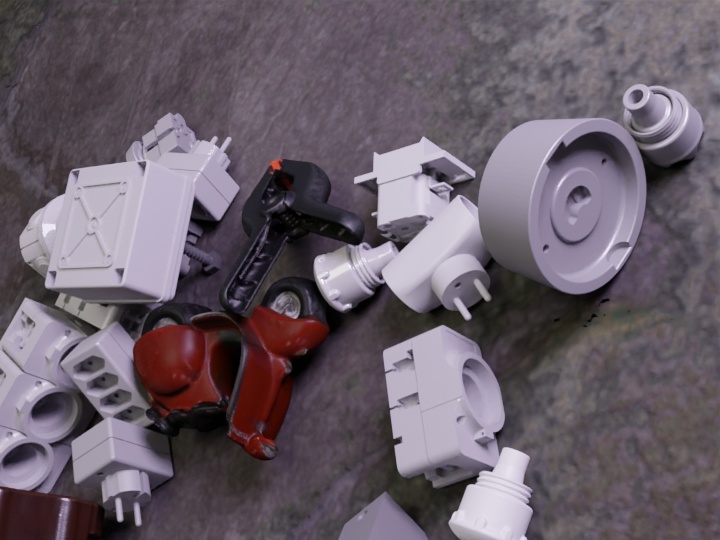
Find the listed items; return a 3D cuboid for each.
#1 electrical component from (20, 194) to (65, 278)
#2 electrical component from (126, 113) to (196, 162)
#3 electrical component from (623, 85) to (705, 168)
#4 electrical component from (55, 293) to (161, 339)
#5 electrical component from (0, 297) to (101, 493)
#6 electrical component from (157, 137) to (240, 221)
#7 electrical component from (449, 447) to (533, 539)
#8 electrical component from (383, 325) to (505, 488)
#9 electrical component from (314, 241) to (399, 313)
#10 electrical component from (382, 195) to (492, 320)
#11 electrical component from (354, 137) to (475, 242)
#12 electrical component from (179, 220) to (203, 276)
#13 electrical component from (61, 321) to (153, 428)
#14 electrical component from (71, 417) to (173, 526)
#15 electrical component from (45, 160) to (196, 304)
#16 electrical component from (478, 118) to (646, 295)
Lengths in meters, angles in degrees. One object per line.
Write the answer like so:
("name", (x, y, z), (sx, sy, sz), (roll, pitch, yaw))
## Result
("electrical component", (-0.277, -0.028, 1.022), (0.051, 0.080, 0.080), (-19, 58, 39))
("electrical component", (-0.184, -0.108, 1.006), (0.055, 0.048, 0.066), (-31, 52, 16))
("electrical component", (0.185, -0.094, 0.672), (0.043, 0.062, 0.043), (-18, 58, 33))
("electrical component", (-0.224, 0.024, 0.970), (0.089, 0.050, 0.055), (19, 83, 44))
("electrical component", (-0.284, 0.114, 0.949), (0.062, 0.089, 0.150), (30, 90, 44))
("electrical component", (-0.141, -0.089, 0.958), (0.066, 0.047, 0.076), (8, 60, 41))
("electrical component", (0.085, 0.140, 0.656), (0.048, 0.048, 0.062), (8, 69, 42))
("electrical component", (0.056, 0.088, 0.701), (0.056, 0.050, 0.089), (-26, 55, 30))
("electrical component", (0.000, 0.000, 0.797), (0.062, 0.048, 0.048), (-28, 53, 17))
("electrical component", (0.064, 0.001, 0.741), (0.077, 0.044, 0.079), (-45, 47, 15))
("electrical component", (0.040, -0.056, 0.792), (0.081, 0.042, 0.063), (-14, 64, 36))
("electrical component", (-0.197, -0.030, 0.970), (0.089, 0.056, 0.050), (7, 74, 42))
("electrical component", (-0.194, 0.083, 0.907), (0.047, 0.083, 0.075), (-28, 15, 27))
("electrical component", (-0.188, 0.167, 0.858), (0.047, 0.066, 0.076), (-34, 51, 24))
("electrical component", (-0.199, -0.030, 0.890), (0.109, 0.056, 0.108), (-2, 73, 40))
("electrical component", (0.121, -0.043, 0.674), (0.060, 0.108, 0.108), (17, 81, 50))
